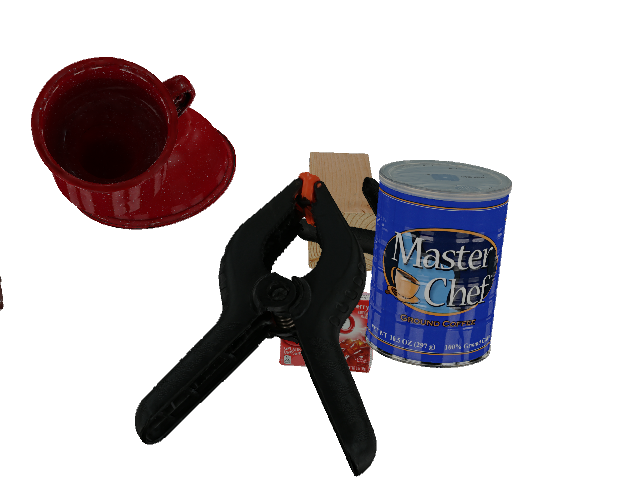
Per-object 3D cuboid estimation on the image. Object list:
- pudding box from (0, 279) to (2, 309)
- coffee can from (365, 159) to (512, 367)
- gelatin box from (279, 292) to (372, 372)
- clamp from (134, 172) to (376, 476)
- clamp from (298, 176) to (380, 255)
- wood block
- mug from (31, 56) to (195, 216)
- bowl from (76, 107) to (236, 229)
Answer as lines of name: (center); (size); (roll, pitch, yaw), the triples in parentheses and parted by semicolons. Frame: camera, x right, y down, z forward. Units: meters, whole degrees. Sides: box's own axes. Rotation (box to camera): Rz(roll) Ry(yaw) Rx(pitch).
pudding box: (-0.337, 0.050, 0.887); (0.114, 0.039, 0.089); (10, 26, 20)
coffee can: (0.091, 0.016, 0.843); (0.103, 0.140, 0.103); (4, 17, -1)
gelatin box: (0.006, 0.085, 1.022); (0.089, 0.073, 0.030); (5, 15, 9)
clamp: (-0.011, 0.043, 0.555); (0.120, 0.171, 0.039); (17, -28, 10)
clamp: (0.083, 0.005, 1.266); (0.210, 0.036, 0.164); (36, 41, 26)
wood block: (0.028, -0.046, 1.527); (0.091, 0.090, 0.206); (2, 28, -3)
mug: (-0.135, -0.072, 0.724); (0.117, 0.093, 0.081); (-40, -6, -16)
bowl: (-0.162, -0.084, 0.997); (0.162, 0.162, 0.055); (-3, -45, 3)
